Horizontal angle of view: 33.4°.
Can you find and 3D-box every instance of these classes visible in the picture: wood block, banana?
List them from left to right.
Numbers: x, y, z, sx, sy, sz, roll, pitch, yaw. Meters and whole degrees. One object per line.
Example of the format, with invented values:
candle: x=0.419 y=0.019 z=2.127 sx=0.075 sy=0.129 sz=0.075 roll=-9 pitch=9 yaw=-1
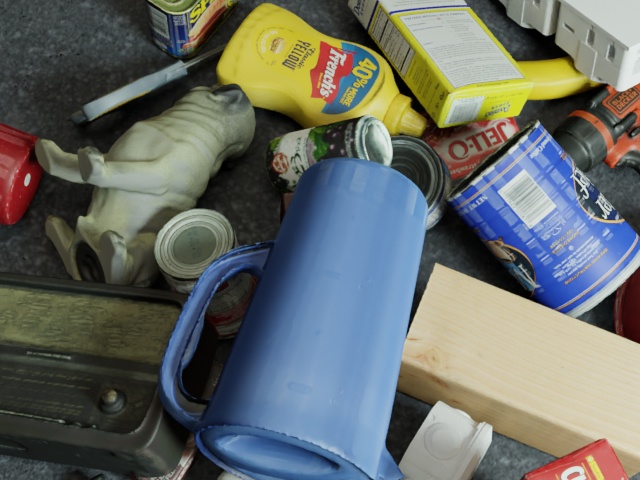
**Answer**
wood block: x=0.169 y=0.109 z=0.865 sx=0.206 sy=0.090 sz=0.090 roll=22 pitch=68 yaw=7
banana: x=0.234 y=-0.168 z=1.008 sx=0.197 sy=0.037 sz=0.069 roll=-9 pitch=69 yaw=-6

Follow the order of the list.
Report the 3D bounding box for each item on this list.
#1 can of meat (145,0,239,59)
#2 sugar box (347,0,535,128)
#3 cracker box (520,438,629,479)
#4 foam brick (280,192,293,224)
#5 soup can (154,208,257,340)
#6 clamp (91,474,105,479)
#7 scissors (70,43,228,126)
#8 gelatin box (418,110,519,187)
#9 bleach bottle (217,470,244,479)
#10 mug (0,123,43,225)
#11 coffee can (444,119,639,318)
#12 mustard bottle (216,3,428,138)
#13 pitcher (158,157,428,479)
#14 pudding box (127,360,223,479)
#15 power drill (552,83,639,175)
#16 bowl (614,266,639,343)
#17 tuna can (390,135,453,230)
can of meat: x=-0.118 y=-0.229 z=0.992 sx=0.057 sy=0.084 sz=0.102 roll=34 pitch=70 yaw=10
sugar box: x=0.106 y=-0.180 z=0.973 sx=0.093 sy=0.048 sz=0.176 roll=-11 pitch=50 yaw=-28
cracker box: x=0.179 y=0.244 z=0.743 sx=0.072 sy=0.214 sz=0.164 roll=-21 pitch=71 yaw=-13
foam brick: x=-0.006 y=0.001 z=0.920 sx=0.051 sy=0.053 sz=0.078 roll=-4 pitch=68 yaw=-5
soup can: x=-0.089 y=0.029 z=0.871 sx=0.068 sy=0.102 sz=0.068 roll=-6 pitch=57 yaw=9
clamp: x=-0.145 y=0.275 z=0.811 sx=0.120 sy=0.039 sz=0.171 roll=13 pitch=71 yaw=8
scissors: x=-0.151 y=-0.148 z=0.986 sx=0.201 sy=0.096 sz=0.016 roll=-36 pitch=105 yaw=-45
gelatin box: x=0.138 y=-0.091 z=0.976 sx=0.089 sy=0.030 sz=0.073 roll=-17 pitch=70 yaw=-9
bleach bottle: x=-0.029 y=0.259 z=0.802 sx=0.102 sy=0.068 sz=0.251 roll=-15 pitch=71 yaw=-10
mug: x=-0.293 y=-0.051 z=0.917 sx=0.081 sy=0.093 sz=0.117 roll=20 pitch=99 yaw=0
coffee can: x=0.188 y=-0.015 z=0.891 sx=0.102 sy=0.103 sz=0.140 roll=-42 pitch=91 yaw=-17
mustard bottle: x=0.008 y=-0.140 z=0.970 sx=0.192 sy=0.058 sz=0.096 roll=26 pitch=64 yaw=11
pitcher: x=-0.005 y=0.058 z=0.793 sx=0.145 sy=0.149 sz=0.242 roll=-6 pitch=54 yaw=34
pudding box: x=-0.130 y=0.139 z=0.866 sx=0.090 sy=0.039 sz=0.113 roll=29 pitch=69 yaw=10
power drill: x=0.300 y=-0.057 z=0.955 sx=0.184 sy=0.057 sz=0.188 roll=-40 pitch=75 yaw=-17
bowl: x=0.328 y=0.064 z=0.875 sx=0.162 sy=0.055 sz=0.162 roll=0 pitch=94 yaw=5
tuna can: x=0.071 y=-0.048 z=0.938 sx=0.086 sy=0.033 sz=0.086 roll=-5 pitch=75 yaw=18
